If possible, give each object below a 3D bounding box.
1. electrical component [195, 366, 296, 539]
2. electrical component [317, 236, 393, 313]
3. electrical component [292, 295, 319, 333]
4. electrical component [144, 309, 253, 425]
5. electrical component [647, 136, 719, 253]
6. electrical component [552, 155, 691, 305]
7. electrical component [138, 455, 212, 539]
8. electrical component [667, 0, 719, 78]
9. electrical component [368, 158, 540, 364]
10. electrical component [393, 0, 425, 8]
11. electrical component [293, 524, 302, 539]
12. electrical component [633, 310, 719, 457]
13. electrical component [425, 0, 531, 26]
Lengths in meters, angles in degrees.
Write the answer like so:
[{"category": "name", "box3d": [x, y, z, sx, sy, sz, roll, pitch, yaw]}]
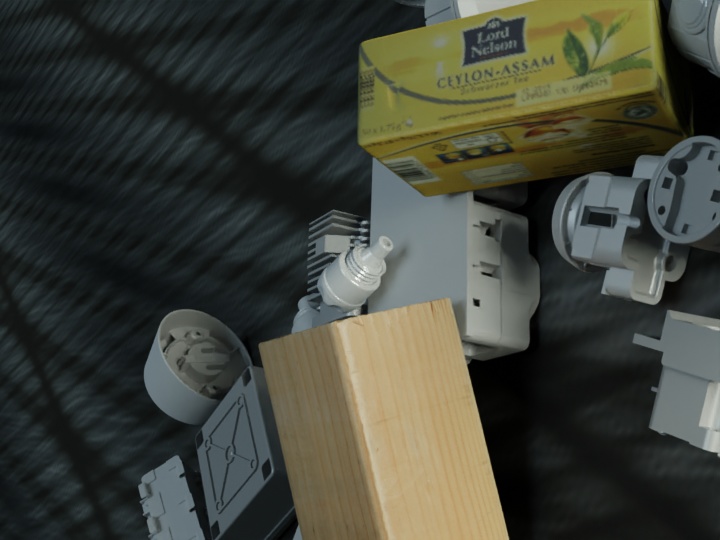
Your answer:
[{"category": "electrical component", "box3d": [-0.083, 0.153, 0.881, 0.108, 0.056, 0.108, -52, 40, 33]}, {"category": "electrical component", "box3d": [0.000, 0.000, 0.715, 0.061, 0.035, 0.035, -46, 43, 36]}, {"category": "electrical component", "box3d": [-0.034, 0.047, 0.858, 0.043, 0.043, 0.062, -56, 37, 29]}, {"category": "electrical component", "box3d": [-0.143, 0.087, 0.961, 0.064, 0.099, 0.099, -54, 38, 41]}, {"category": "electrical component", "box3d": [0.184, -0.036, 0.548, 0.055, 0.047, 0.055, -27, 57, 50]}, {"category": "electrical component", "box3d": [0.145, -0.024, 0.596, 0.057, 0.058, 0.078, 14, 90, 55]}, {"category": "electrical component", "box3d": [-0.148, 0.226, 0.937, 0.079, 0.063, 0.121, -32, 42, 2]}, {"category": "electrical component", "box3d": [0.198, -0.130, 0.533, 0.080, 0.080, 0.051, -66, 28, 16]}, {"category": "electrical component", "box3d": [0.062, -0.032, 0.723, 0.105, 0.060, 0.186, -22, 60, 52]}, {"category": "electrical component", "box3d": [0.073, -0.247, 0.793, 0.138, 0.052, 0.073, -1, 78, 57]}, {"category": "electrical component", "box3d": [-0.001, 0.162, 0.746, 0.062, 0.061, 0.096, 15, 91, 58]}, {"category": "electrical component", "box3d": [0.176, 0.057, 0.531, 0.081, 0.042, 0.063, 17, 97, 58]}, {"category": "electrical component", "box3d": [0.087, -0.174, 0.720, 0.051, 0.080, 0.080, -5, 74, 62]}]
